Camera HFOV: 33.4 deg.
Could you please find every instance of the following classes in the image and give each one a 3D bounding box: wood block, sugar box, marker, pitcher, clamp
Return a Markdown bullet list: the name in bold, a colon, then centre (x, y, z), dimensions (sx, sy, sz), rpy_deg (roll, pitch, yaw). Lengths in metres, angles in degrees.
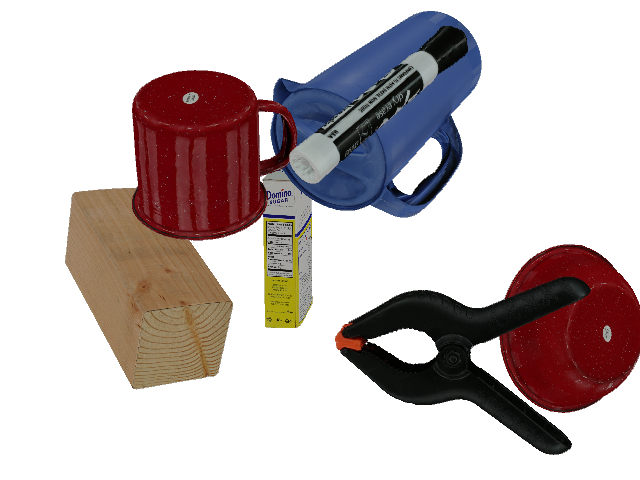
- **wood block**: centre (-0.173, 0.039, 1.044), dimensions (0.090, 0.091, 0.206), rpy_deg (-6, 36, -31)
- **sugar box**: centre (-0.037, 0.004, 1.224), dimensions (0.048, 0.176, 0.093), rpy_deg (1, 17, 10)
- **marker**: centre (0.031, -0.068, 0.513), dimensions (0.121, 0.020, 0.020), rpy_deg (-42, 23, -28)
- **pitcher**: centre (0.075, -0.136, 1.097), dimensions (0.145, 0.149, 0.242), rpy_deg (9, 36, 35)
- **clamp**: centre (0.097, 0.086, 0.724), dimensions (0.172, 0.120, 0.039), rpy_deg (-2, 2, 15)

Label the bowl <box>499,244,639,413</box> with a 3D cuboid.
- **bowl**: centre (0.248, 0.084, 0.998), dimensions (0.161, 0.162, 0.055), rpy_deg (0, 1, -27)

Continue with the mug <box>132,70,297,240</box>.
- **mug**: centre (-0.070, -0.062, 0.710), dimensions (0.117, 0.081, 0.093), rpy_deg (-12, 39, -18)
